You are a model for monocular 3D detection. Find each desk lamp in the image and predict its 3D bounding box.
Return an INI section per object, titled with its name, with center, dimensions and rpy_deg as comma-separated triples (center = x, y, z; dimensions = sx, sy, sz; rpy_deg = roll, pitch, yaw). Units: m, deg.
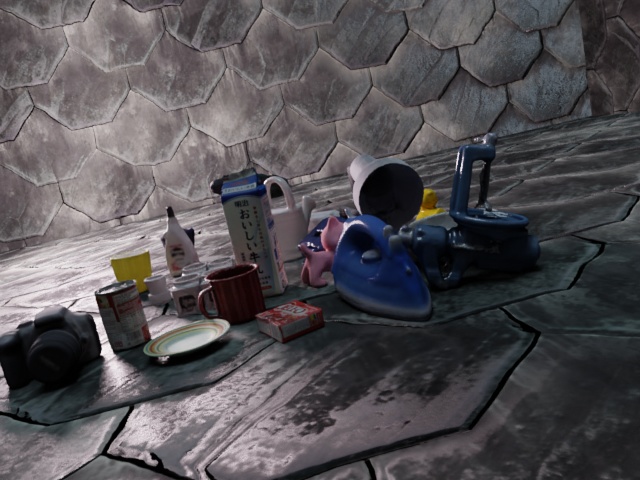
[desk lamp]
center = 0.113, -0.051, 1.054
dimensions = 0.118, 0.214, 0.203
rpy_deg = -14, 11, -9

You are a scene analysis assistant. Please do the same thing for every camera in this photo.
[camera]
center = -0.419, 0.163, 0.870
dimensions = 0.143, 0.101, 0.136
rpy_deg = -15, 12, -14

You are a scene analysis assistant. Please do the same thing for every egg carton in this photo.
[egg carton]
center = -0.008, -0.030, 1.457
dimensions = 0.150, 0.069, 0.107
rpy_deg = -7, 12, 26

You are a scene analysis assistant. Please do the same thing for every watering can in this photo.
[watering can]
center = -0.083, -0.055, 1.340
dimensions = 0.100, 0.194, 0.173
rpy_deg = -7, 13, 28

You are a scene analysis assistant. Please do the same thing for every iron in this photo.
[iron]
center = 0.093, 0.026, 0.881
dimensions = 0.119, 0.141, 0.257
rpy_deg = -16, 12, -16

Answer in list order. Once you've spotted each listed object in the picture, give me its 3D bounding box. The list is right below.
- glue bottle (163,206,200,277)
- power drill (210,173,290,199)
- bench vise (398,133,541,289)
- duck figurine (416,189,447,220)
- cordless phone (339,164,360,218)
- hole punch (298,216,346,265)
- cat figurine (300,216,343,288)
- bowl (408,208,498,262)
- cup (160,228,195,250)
[glue bottle]
center = -0.352, 0.001, 1.412
dimensions = 0.078, 0.173, 0.037
rpy_deg = -11, 11, 8
[power drill]
center = -0.171, -0.080, 1.525
dimensions = 0.230, 0.208, 0.075
rpy_deg = -22, 15, -39
[bench vise]
center = 0.221, -0.042, 0.872
dimensions = 0.207, 0.220, 0.121
rpy_deg = -15, 12, -12
[duck figurine]
center = 0.261, -0.078, 1.353
dimensions = 0.077, 0.086, 0.104
rpy_deg = -16, 12, -15
[cordless phone]
center = 0.092, -0.091, 1.347
dimensions = 0.094, 0.185, 0.147
rpy_deg = -16, 12, -17
[hole punch]
center = 0.011, 0.004, 1.208
dimensions = 0.101, 0.091, 0.108
rpy_deg = -19, 13, -31
[cat figurine]
center = 0.018, 0.015, 1.079
dimensions = 0.128, 0.118, 0.067
rpy_deg = -19, 13, -29
[bowl]
center = 0.244, -0.003, 1.031
dimensions = 0.167, 0.075, 0.167
rpy_deg = -12, 11, 3
[cup]
center = -0.366, 0.023, 1.522
dimensions = 0.092, 0.095, 0.117
rpy_deg = -18, 12, -26
